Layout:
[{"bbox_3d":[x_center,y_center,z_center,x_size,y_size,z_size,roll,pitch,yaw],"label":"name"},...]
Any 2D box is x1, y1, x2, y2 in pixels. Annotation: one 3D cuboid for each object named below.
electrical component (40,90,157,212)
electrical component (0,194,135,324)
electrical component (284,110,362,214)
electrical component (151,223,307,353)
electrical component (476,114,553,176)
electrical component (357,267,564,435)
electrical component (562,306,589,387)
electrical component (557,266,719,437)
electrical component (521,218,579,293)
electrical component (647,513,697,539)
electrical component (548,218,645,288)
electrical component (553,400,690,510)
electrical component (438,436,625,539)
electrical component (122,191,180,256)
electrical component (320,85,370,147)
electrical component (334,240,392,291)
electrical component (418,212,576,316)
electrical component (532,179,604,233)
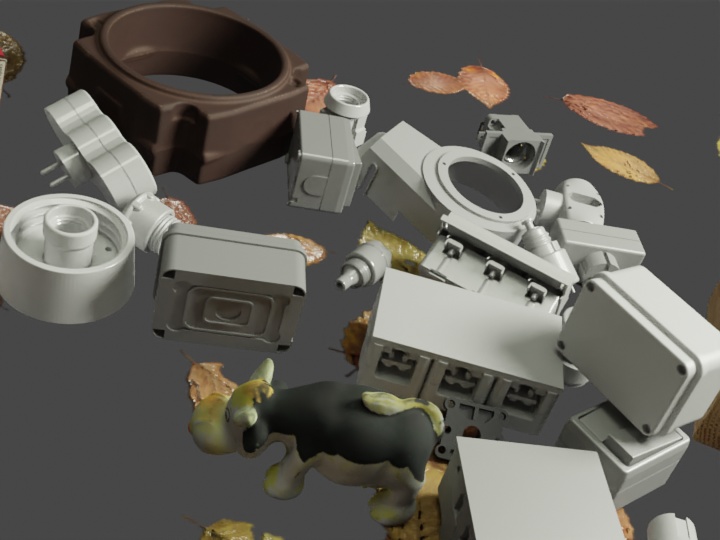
[{"bbox_3d":[-0.244,-0.097,0.944,0.074,0.052,0.138,-33,56,-17],"label":"electrical component"},{"bbox_3d":[-0.228,-0.016,0.839,0.108,0.060,0.108,11,38,-9],"label":"electrical component"},{"bbox_3d":[-0.036,-0.106,1.027,0.061,0.061,0.096,8,38,-12],"label":"electrical component"},{"bbox_3d":[-0.102,0.014,0.837,0.113,0.078,0.057,8,41,-12],"label":"electrical component"},{"bbox_3d":[0.161,-0.137,1.160,0.081,0.042,0.063,0,39,-22],"label":"electrical component"},{"bbox_3d":[0.079,0.067,0.855,0.150,0.061,0.089,16,37,-2],"label":"electrical component"},{"bbox_3d":[0.182,0.065,0.903,0.045,0.055,0.045,11,38,-9],"label":"electrical component"},{"bbox_3d":[0.210,0.059,0.800,0.057,0.078,0.113,-11,44,-36],"label":"electrical component"},{"bbox_3d":[0.169,-0.010,0.984,0.040,0.040,0.078,-20,82,-39],"label":"electrical component"},{"bbox_3d":[0.223,0.201,0.762,0.040,0.040,0.046,18,31,0],"label":"electrical component"},{"bbox_3d":[0.223,-0.003,1.011,0.083,0.047,0.075,8,38,-12],"label":"electrical component"},{"bbox_3d":[0.192,0.137,0.812,0.096,0.061,0.061,-16,48,-36],"label":"electrical component"},{"bbox_3d":[0.117,0.203,0.699,0.105,0.060,0.186,8,38,-12],"label":"electrical component"},{"bbox_3d":[-0.168,-0.033,0.898,0.062,0.048,0.048,32,39,8],"label":"electrical component"},{"bbox_3d":[-0.017,-0.155,1.101,0.048,0.055,0.066,36,41,23],"label":"electrical component"},{"bbox_3d":[0.000,0.000,0.931,0.035,0.035,0.061,33,42,19],"label":"electrical component"},{"bbox_3d":[0.115,0.011,0.932,0.121,0.078,0.063,29,67,15],"label":"electrical component"},{"bbox_3d":[0.199,-0.058,1.074,0.079,0.043,0.077,15,37,-4],"label":"electrical component"}]
